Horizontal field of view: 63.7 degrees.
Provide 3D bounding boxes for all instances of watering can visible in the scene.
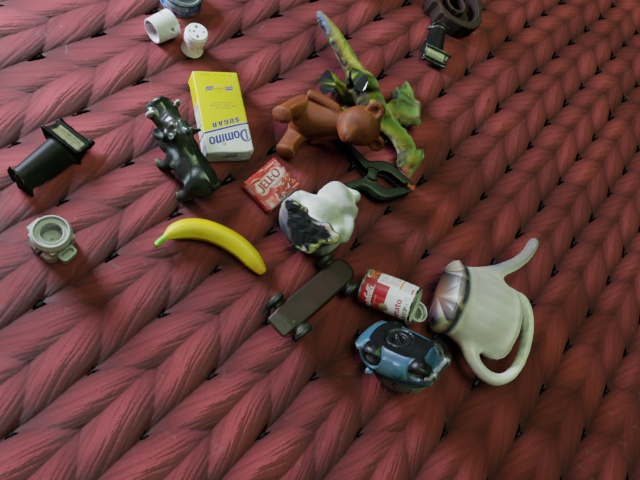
[{"bbox_3d":[0.343,0.111,1.048,0.223,0.102,0.355,26,62,-11],"label":"watering can"}]

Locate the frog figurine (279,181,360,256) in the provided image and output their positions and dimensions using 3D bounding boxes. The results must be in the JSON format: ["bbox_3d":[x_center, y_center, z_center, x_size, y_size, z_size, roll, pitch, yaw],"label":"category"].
[{"bbox_3d":[0.003,-0.049,0.972,0.138,0.120,0.162,23,33,12],"label":"frog figurine"}]

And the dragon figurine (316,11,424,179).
[{"bbox_3d":[0.133,-0.331,1.169,0.243,0.120,0.415,-1,70,-43],"label":"dragon figurine"}]
